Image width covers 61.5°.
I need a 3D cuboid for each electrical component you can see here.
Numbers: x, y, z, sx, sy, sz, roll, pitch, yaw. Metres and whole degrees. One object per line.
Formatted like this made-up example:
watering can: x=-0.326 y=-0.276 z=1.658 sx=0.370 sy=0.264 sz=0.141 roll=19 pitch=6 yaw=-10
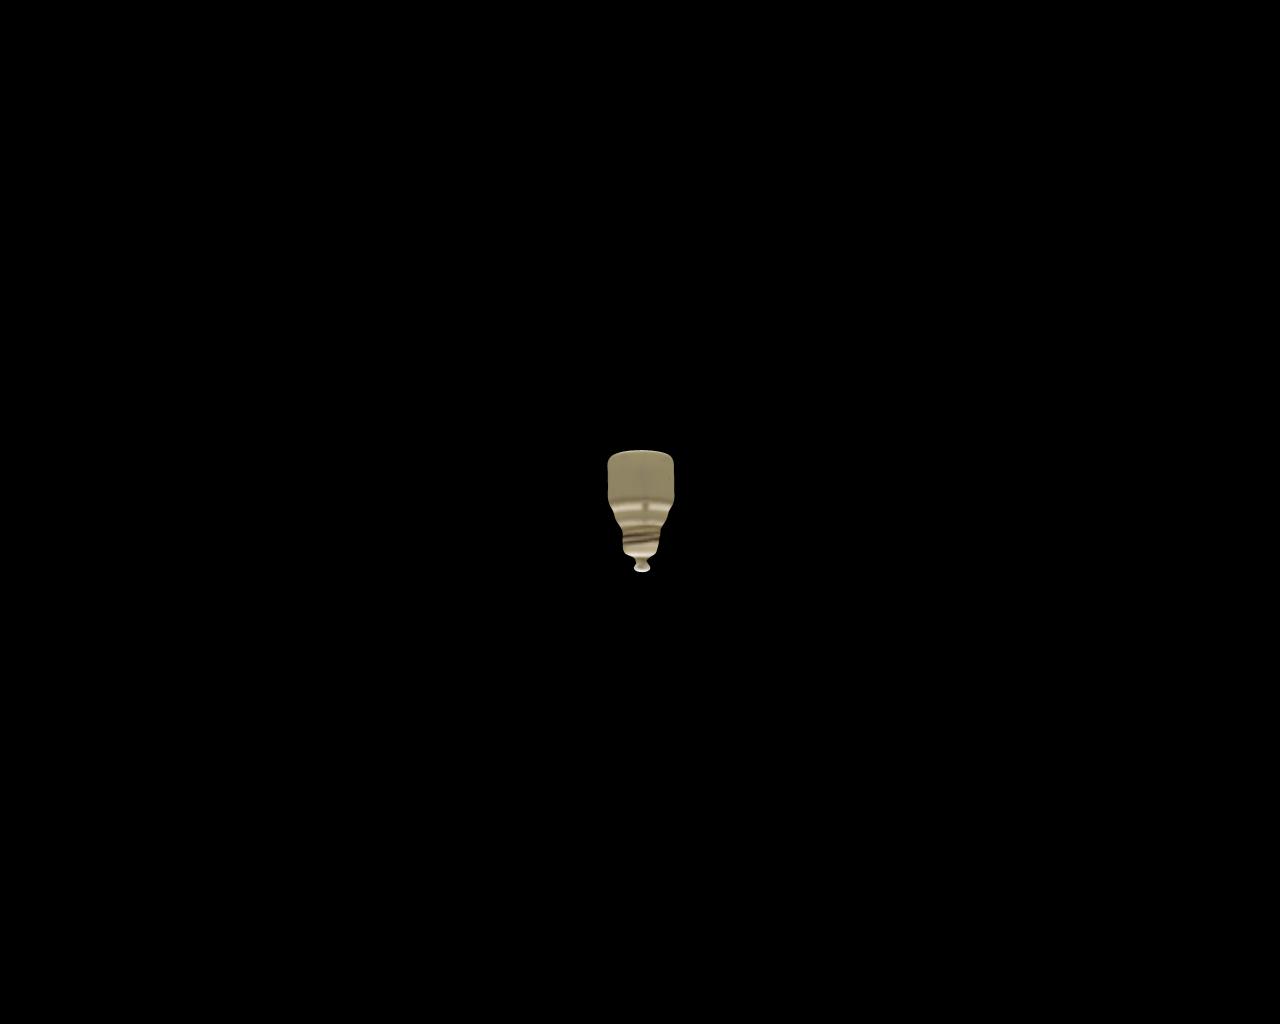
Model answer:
electrical component: x=0.001 y=-0.003 z=0.650 sx=0.040 sy=0.078 sz=0.040 roll=0 pitch=-7 yaw=0
